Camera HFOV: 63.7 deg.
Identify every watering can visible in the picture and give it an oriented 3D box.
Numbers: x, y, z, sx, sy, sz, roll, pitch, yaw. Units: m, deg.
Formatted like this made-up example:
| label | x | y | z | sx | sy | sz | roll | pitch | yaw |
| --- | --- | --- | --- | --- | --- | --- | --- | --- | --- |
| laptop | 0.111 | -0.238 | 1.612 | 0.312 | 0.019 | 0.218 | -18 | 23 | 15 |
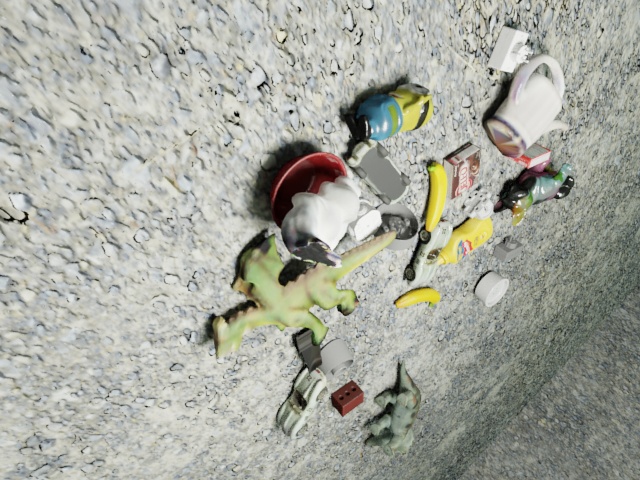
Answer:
| label | x | y | z | sx | sy | sz | roll | pitch | yaw |
| --- | --- | --- | --- | --- | --- | --- | --- | --- | --- |
| watering can | 0.508 | -0.287 | 1.227 | 0.105 | 0.224 | 0.343 | 42 | 4 | 39 |

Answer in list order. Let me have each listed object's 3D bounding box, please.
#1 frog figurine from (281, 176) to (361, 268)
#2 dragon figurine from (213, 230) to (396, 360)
| label | x | y | z | sx | sy | sz | roll | pitch | yaw |
| --- | --- | --- | --- | --- | --- | --- | --- | --- | --- |
| frog figurine | 0.003 | -0.044 | 0.881 | 0.122 | 0.162 | 0.135 | -8 | -31 | 39 |
| dragon figurine | -0.048 | 0.078 | 0.998 | 0.239 | 0.410 | 0.124 | 41 | 1 | -42 |
